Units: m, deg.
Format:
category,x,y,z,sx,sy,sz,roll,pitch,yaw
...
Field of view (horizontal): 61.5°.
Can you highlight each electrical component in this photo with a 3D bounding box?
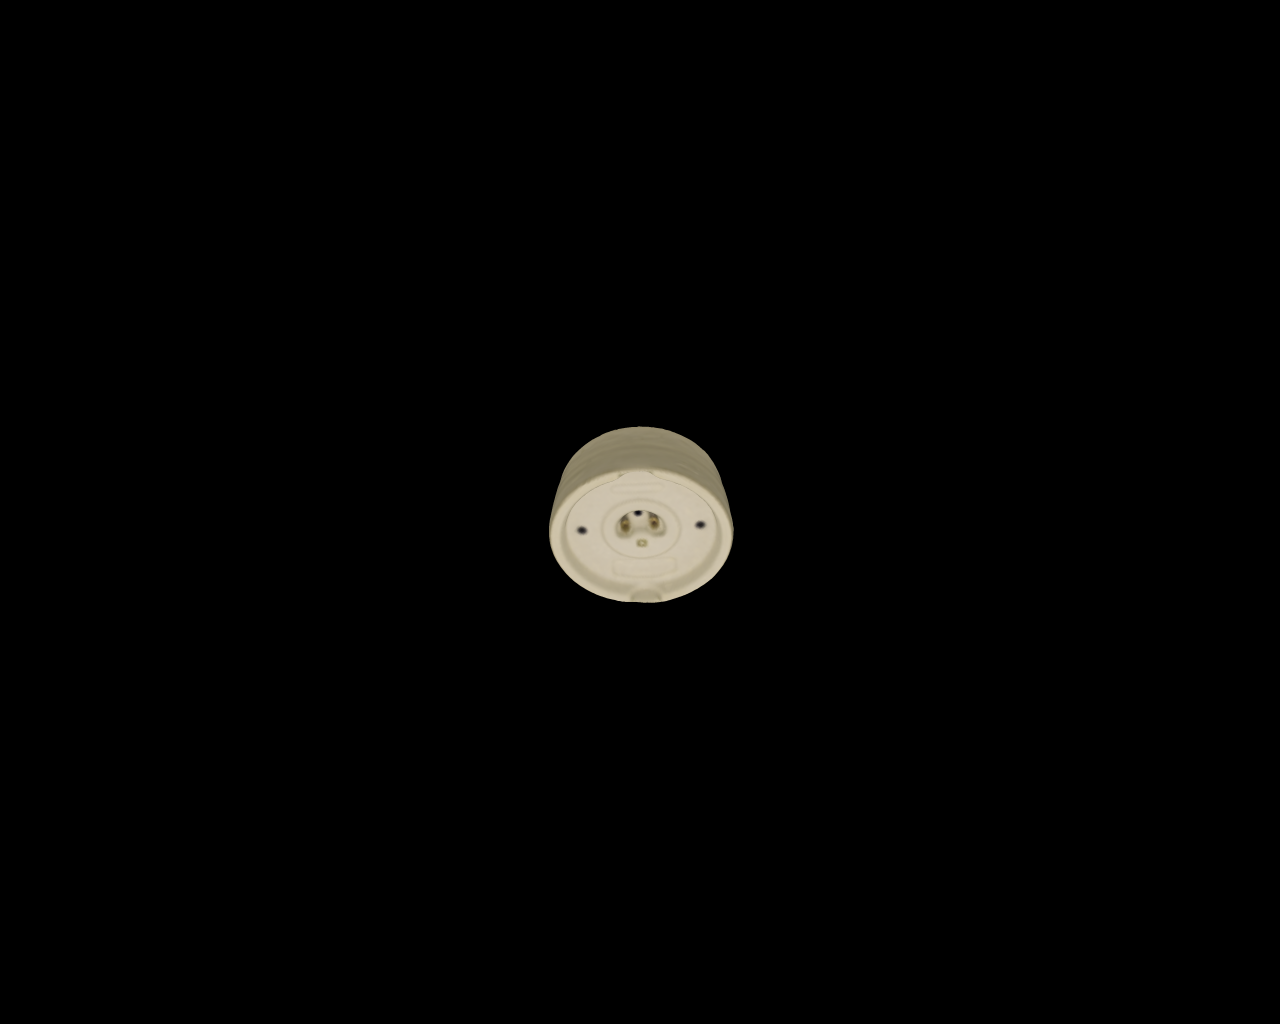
category,x,y,z,sx,sy,sz,roll,pitch,yaw
electrical component,0.001,-0.003,0.650,0.108,0.108,0.060,0,40,0
